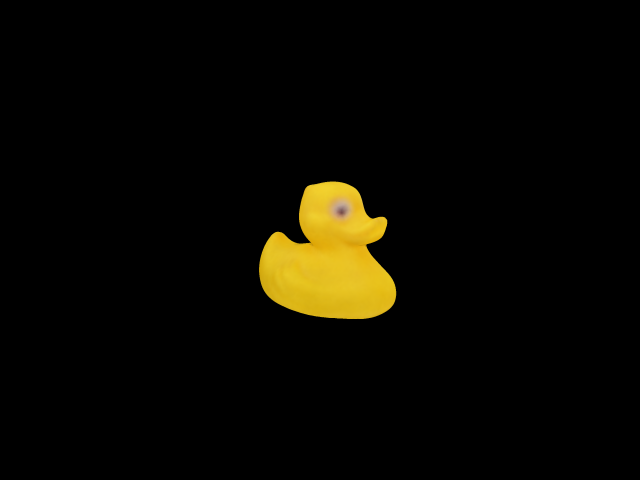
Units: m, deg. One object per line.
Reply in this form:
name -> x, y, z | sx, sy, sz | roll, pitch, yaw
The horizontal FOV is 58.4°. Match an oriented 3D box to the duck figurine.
duck figurine -> 0.004, 0.001, 0.400 | 0.104, 0.086, 0.078 | 10, 18, 33
